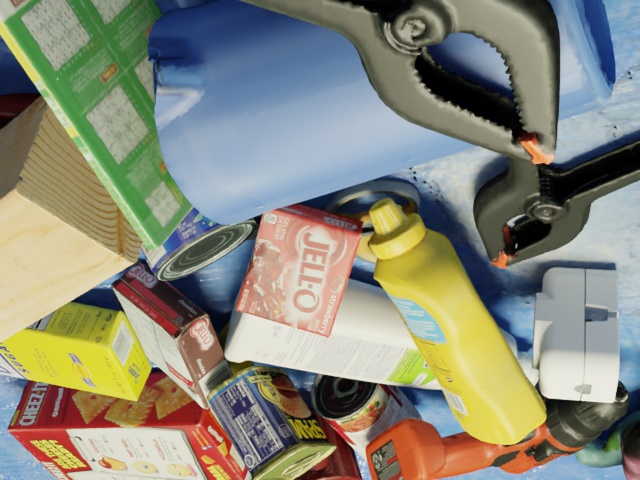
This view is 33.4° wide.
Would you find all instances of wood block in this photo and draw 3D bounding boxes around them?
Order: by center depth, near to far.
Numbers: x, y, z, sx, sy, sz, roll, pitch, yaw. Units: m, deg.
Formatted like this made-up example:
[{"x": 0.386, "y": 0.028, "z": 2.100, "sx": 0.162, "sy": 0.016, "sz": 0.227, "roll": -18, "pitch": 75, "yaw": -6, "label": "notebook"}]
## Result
[{"x": -0.205, "y": -0.005, "z": 0.711, "sx": 0.090, "sy": 0.090, "sz": 0.207, "roll": 35, "pitch": 136, "yaw": -29, "label": "wood block"}]

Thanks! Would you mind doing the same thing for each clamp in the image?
[{"x": 0.048, "y": -0.112, "z": 0.473, "sx": 0.209, "sy": 0.036, "sz": 0.165, "roll": 36, "pitch": 136, "yaw": -21, "label": "clamp"}, {"x": 0.144, "y": -0.038, "z": 0.712, "sx": 0.120, "sy": 0.039, "sz": 0.172, "roll": 23, "pitch": 141, "yaw": -13, "label": "clamp"}]

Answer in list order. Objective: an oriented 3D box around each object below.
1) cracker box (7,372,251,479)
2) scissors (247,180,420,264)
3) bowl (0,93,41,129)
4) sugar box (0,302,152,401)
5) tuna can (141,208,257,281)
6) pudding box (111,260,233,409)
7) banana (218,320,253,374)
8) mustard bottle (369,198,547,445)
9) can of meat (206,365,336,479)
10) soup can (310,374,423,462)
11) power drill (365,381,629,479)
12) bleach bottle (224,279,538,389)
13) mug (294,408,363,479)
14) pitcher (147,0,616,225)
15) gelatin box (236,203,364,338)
[{"x": -0.176, "y": 0.203, "z": 1.074, "sx": 0.214, "sy": 0.072, "sz": 0.164, "roll": -5, "pitch": 138, "yaw": 21, "label": "cracker box"}, {"x": -0.005, "y": 0.001, "z": 0.819, "sx": 0.202, "sy": 0.016, "sz": 0.096, "roll": -16, "pitch": 134, "yaw": 32, "label": "scissors"}, {"x": -0.199, "y": -0.054, "z": 0.767, "sx": 0.162, "sy": 0.055, "sz": 0.162, "roll": 7, "pitch": 142, "yaw": 6, "label": "bowl"}, {"x": -0.248, "y": 0.091, "z": 0.956, "sx": 0.176, "sy": 0.048, "sz": 0.093, "roll": 6, "pitch": 142, "yaw": 16, "label": "sugar box"}, {"x": -0.089, "y": -0.005, "z": 0.777, "sx": 0.086, "sy": 0.085, "sz": 0.034, "roll": -43, "pitch": 73, "yaw": 46, "label": "tuna can"}, {"x": -0.122, "y": 0.081, "z": 0.898, "sx": 0.090, "sy": 0.039, "sz": 0.113, "roll": 36, "pitch": 153, "yaw": 33, "label": "pudding box"}, {"x": -0.062, "y": 0.134, "z": 0.989, "sx": 0.069, "sy": 0.037, "sz": 0.197, "roll": -25, "pitch": 137, "yaw": 5, "label": "banana"}, {"x": 0.089, "y": 0.054, "z": 0.768, "sx": 0.191, "sy": 0.058, "sz": 0.096, "roll": 58, "pitch": 170, "yaw": -16, "label": "mustard bottle"}, {"x": -0.041, "y": 0.155, "z": 0.897, "sx": 0.057, "sy": 0.084, "sz": 0.102, "roll": -37, "pitch": 160, "yaw": 10, "label": "can of meat"}, {"x": 0.045, "y": 0.156, "z": 0.959, "sx": 0.069, "sy": 0.068, "sz": 0.102, "roll": -13, "pitch": 137, "yaw": 28, "label": "soup can"}, {"x": 0.146, "y": 0.168, "z": 0.897, "sx": 0.187, "sy": 0.057, "sz": 0.185, "roll": -5, "pitch": 154, "yaw": -24, "label": "power drill"}, {"x": 0.055, "y": 0.083, "z": 0.872, "sx": 0.250, "sy": 0.068, "sz": 0.103, "roll": 15, "pitch": 146, "yaw": -9, "label": "bleach bottle"}, {"x": -0.007, "y": 0.204, "z": 0.989, "sx": 0.093, "sy": 0.081, "sz": 0.117, "roll": -12, "pitch": 140, "yaw": -7, "label": "mug"}, {"x": 0.038, "y": -0.097, "z": 0.608, "sx": 0.243, "sy": 0.149, "sz": 0.145, "roll": -13, "pitch": 121, "yaw": 23, "label": "pitcher"}, {"x": -0.015, "y": 0.019, "z": 0.777, "sx": 0.073, "sy": 0.030, "sz": 0.089, "roll": 17, "pitch": 113, "yaw": -2, "label": "gelatin box"}]
